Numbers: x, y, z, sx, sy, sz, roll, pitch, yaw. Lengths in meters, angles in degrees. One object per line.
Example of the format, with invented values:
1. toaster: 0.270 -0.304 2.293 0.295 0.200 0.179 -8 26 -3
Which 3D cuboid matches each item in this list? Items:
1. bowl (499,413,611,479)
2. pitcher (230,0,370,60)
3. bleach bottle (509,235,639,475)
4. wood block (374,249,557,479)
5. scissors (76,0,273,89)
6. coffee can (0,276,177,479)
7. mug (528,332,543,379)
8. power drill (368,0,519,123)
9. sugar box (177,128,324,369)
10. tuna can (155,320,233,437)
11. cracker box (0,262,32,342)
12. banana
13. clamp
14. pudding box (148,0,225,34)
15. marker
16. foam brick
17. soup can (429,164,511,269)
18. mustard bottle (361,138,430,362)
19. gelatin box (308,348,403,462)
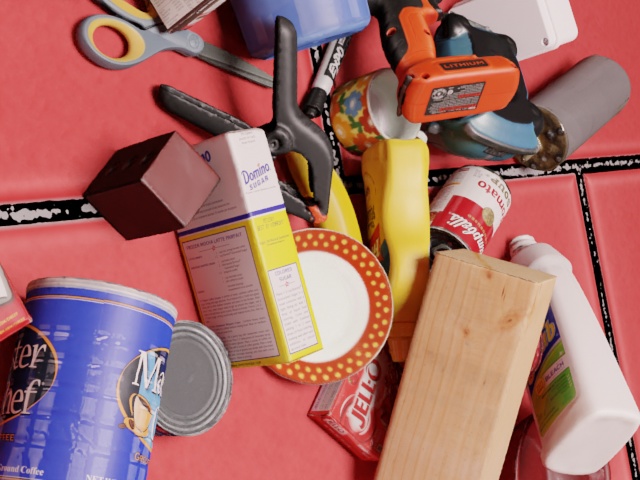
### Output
1. bowl: 0.225 0.241 1.069 0.161 0.055 0.162 11 74 -42
2. pitcher: -0.051 -0.275 0.881 0.144 0.149 0.243 -33 109 -63
3. bleach bottle: 0.229 0.097 1.048 0.068 0.103 0.251 11 41 -21
4. wood block: 0.124 0.119 0.909 0.090 0.090 0.206 -3 109 -67
5. scissors: -0.116 -0.147 0.856 0.201 0.016 0.096 36 57 -31
6. coffee can: -0.156 0.106 0.704 0.102 0.103 0.140 23 66 -38
7. mug: 0.153 0.090 0.999 0.081 0.117 0.093 -9 50 -39
8. power drill: 0.108 -0.196 0.965 0.184 0.057 0.188 -12 55 -15
9. sugar box: -0.062 0.009 0.821 0.048 0.094 0.176 -14 91 -45
10. tuna can: -0.108 0.104 0.798 0.085 0.034 0.086 11 73 -42
11. cracker box: -0.293 -0.002 0.621 0.163 0.072 0.213 -36 105 -43
12. banana: 0.008 0.005 0.927 0.069 0.037 0.198 1 81 -43
13. clamp: -0.050 -0.083 0.865 0.039 0.120 0.171 -90 159 -68
14. pudding box: -0.108 -0.230 0.817 0.113 0.090 0.039 60 36 -3
15. marker: 0.009 -0.160 0.976 0.020 0.020 0.121 39 57 -31
16. foam brick: -0.124 -0.039 0.784 0.051 0.078 0.053 50 52 -26
17. soup can: 0.136 -0.017 1.033 0.068 0.069 0.102 54 49 -21
18. mustard bottle: 0.070 0.012 0.947 0.058 0.096 0.191 0 81 -10
19. gelatin box: 0.038 0.136 0.932 0.073 0.030 0.089 45 54 -27
